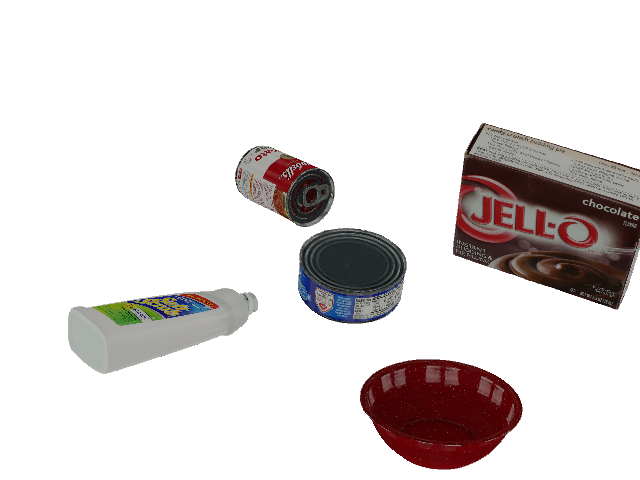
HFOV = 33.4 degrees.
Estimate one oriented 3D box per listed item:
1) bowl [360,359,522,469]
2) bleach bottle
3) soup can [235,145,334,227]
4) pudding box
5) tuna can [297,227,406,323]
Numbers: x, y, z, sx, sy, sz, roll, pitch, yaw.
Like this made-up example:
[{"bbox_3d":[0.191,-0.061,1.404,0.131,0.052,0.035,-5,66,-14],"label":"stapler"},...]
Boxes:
[{"bbox_3d":[0.120,0.182,1.075,0.162,0.055,0.162,1,24,-1],"label":"bowl"},{"bbox_3d":[-0.195,0.104,1.394,0.250,0.068,0.103,-13,28,-39],"label":"bleach bottle"},{"bbox_3d":[-0.041,-0.063,1.212,0.068,0.068,0.102,0,19,-41],"label":"soup can"},{"bbox_3d":[0.141,-0.015,0.652,0.114,0.039,0.090,17,-38,16],"label":"pudding box"},{"bbox_3d":[0.025,0.028,0.856,0.086,0.034,0.086,3,36,-3],"label":"tuna can"}]
